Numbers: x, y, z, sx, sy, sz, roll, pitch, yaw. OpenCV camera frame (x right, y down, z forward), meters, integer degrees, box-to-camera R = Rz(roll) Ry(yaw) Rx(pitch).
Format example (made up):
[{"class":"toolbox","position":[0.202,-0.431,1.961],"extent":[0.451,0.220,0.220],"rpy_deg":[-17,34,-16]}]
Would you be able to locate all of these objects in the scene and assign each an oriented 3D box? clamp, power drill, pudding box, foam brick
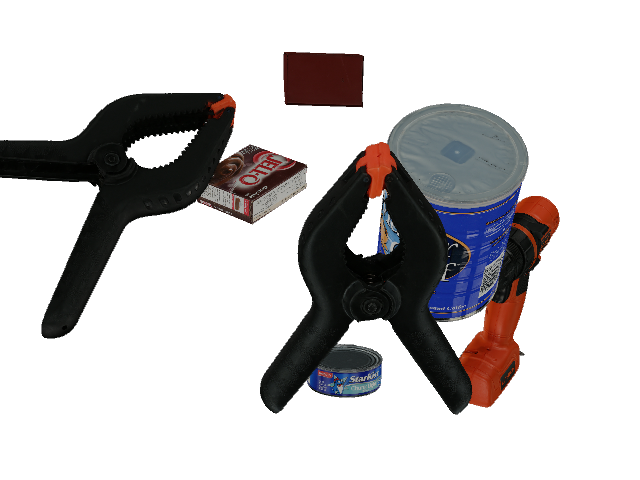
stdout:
[{"class":"clamp","position":[-0.140,-0.035,0.721],"extent":[0.209,0.165,0.036],"rpy_deg":[-25,-21,-22]},{"class":"power drill","position":[0.170,0.063,1.023],"extent":[0.057,0.188,0.184],"rpy_deg":[23,30,21]},{"class":"clamp","position":[0.017,0.031,0.577],"extent":[0.120,0.171,0.039],"rpy_deg":[-10,29,-1]},{"class":"pudding box","position":[-0.084,-0.070,1.299],"extent":[0.090,0.039,0.113],"rpy_deg":[21,40,29]},{"class":"foam brick","position":[0.002,-0.160,1.063],"extent":[0.078,0.051,0.053],"rpy_deg":[1,12,-4]}]

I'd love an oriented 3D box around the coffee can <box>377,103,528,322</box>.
[{"class":"coffee can","position":[0.097,-0.019,0.822],"extent":[0.103,0.103,0.140],"rpy_deg":[0,-41,-2]}]

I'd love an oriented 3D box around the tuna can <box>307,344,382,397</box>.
[{"class":"tuna can","position":[0.027,0.147,1.205],"extent":[0.086,0.034,0.086],"rpy_deg":[1,14,0]}]
